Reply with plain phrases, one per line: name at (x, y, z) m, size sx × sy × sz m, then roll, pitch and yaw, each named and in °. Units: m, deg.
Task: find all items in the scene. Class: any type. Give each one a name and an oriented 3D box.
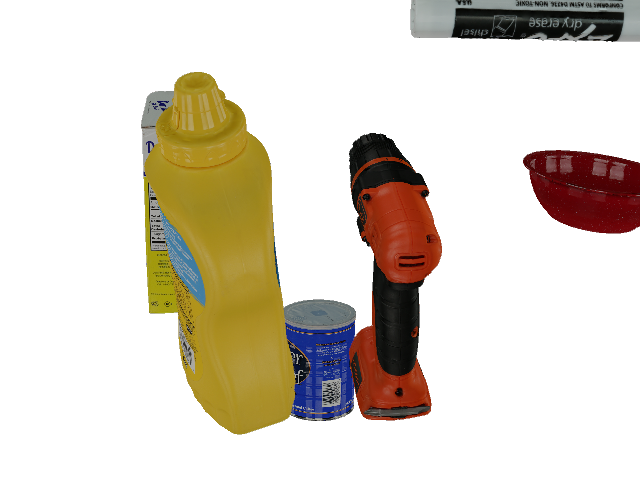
power drill at (0.050, 0.028, 0.819) m, size 0.057 × 0.188 × 0.184 m, roll -4°, pitch 29°, yaw -3°
sugar box at (-0.131, -0.034, 0.933) m, size 0.048 × 0.176 × 0.093 m, roll -2°, pitch 26°, yaw -4°
bowl at (0.289, -0.048, 1.121) m, size 0.162 × 0.055 × 0.162 m, roll 6°, pitch 20°, yaw -2°
mustard bottle at (-0.051, 0.002, 0.531) m, size 0.058 × 0.192 × 0.096 m, roll -15°, pitch 42°, yaw -12°
coffee can at (-0.003, 0.164, 1.478) m, size 0.103 × 0.140 × 0.103 m, roll 0°, pitch 17°, yaw 0°
marker at (0.095, -0.086, 0.410) m, size 0.121 × 0.020 × 0.020 m, roll 1°, pitch 0°, yaw -1°
